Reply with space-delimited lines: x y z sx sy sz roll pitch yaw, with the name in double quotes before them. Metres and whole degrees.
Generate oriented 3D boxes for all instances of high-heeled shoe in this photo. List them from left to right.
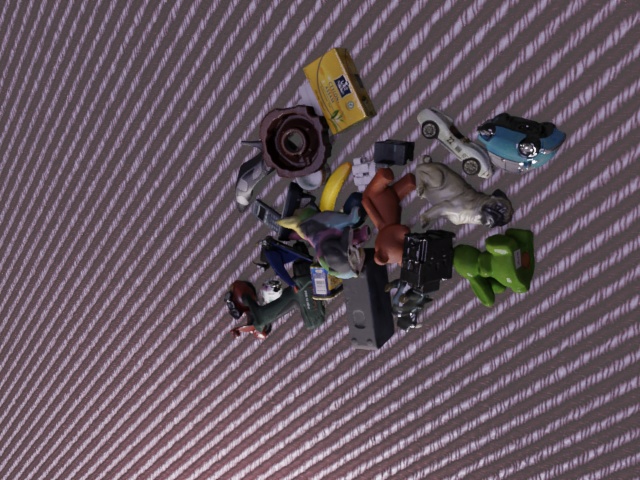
"high-heeled shoe" -0.143 -0.166 1.399 0.145 0.086 0.248 8 131 -4

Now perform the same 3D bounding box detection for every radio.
"radio" 0.116 0.142 1.293 0.073 0.131 0.229 -3 103 29

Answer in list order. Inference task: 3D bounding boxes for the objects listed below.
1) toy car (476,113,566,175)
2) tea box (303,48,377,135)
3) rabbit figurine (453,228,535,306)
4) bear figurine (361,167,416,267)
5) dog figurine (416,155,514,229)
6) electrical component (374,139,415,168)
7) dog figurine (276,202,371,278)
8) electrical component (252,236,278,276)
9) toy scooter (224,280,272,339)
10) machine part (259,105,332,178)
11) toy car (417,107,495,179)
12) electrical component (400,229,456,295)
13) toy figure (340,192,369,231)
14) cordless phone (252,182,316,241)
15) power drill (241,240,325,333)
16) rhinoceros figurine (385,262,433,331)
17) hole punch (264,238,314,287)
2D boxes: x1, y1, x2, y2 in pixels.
"toy car" 0.389 -0.181 1.062 0.162 0.109 0.102 23 133 31
"tea box" 0.046 -0.337 1.224 0.098 0.068 0.169 -26 91 33
"rabbit figurine" 0.367 0.052 1.156 0.170 0.121 0.159 0 113 48
"bear figurine" 0.162 -0.045 1.185 0.132 0.120 0.196 -45 46 40
"dog figurine" 0.306 -0.105 1.144 0.191 0.121 0.172 -7 105 16
"electrical component" 0.155 -0.189 1.177 0.075 0.119 0.047 12 109 29
"dog figurine" -0.003 -0.004 1.237 0.219 0.191 0.108 0 150 31
"electrical component" -0.140 0.042 1.457 0.078 0.045 0.102 23 115 23
"toy scooter" -0.215 0.205 1.496 0.075 0.135 0.184 -28 89 34
"machine part" -0.056 -0.230 1.257 0.180 0.056 0.179 6 105 21
"toy car" 0.287 -0.203 1.125 0.202 0.073 0.056 44 122 11
"electrical component" 0.233 0.048 1.160 0.058 0.115 0.134 20 114 51
"toy figure" 0.076 -0.040 1.305 0.064 0.058 0.154 32 123 24
"cordless phone" -0.107 -0.091 1.387 0.184 0.088 0.146 32 117 41
"power drill" -0.097 0.138 1.410 0.207 0.086 0.232 -22 94 -4
"rhinoceros figurine" 0.213 0.119 1.252 0.073 0.112 0.190 23 102 50
"hole punch" -0.088 0.053 1.316 0.116 0.142 0.092 28 90 -5
